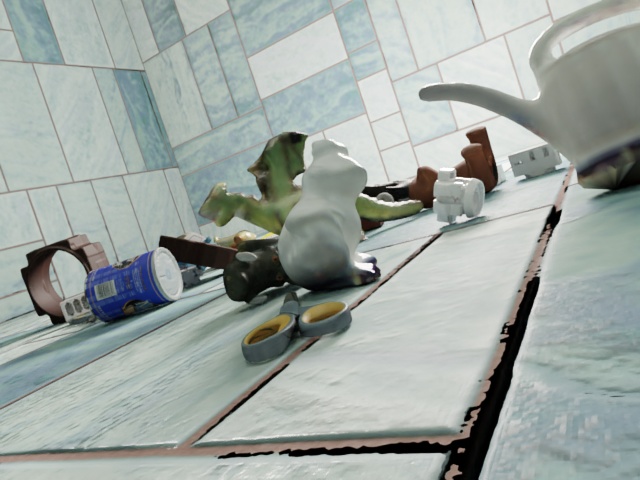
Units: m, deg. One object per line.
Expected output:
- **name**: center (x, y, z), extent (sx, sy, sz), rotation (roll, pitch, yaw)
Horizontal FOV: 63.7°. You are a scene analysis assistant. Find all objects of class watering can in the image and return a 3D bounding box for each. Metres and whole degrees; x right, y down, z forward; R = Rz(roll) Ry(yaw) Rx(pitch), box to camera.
- **watering can**: center (0.308, -0.161, 0.611), extent (0.346, 0.227, 0.103), rotation (-19, -17, 19)

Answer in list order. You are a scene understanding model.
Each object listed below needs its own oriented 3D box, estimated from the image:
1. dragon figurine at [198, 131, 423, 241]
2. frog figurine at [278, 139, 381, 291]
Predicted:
- **dragon figurine**: center (-0.020, -0.091, 0.953), extent (0.413, 0.243, 0.121), rotation (-22, -1, -21)
- **frog figurine**: center (0.002, -0.029, 0.574), extent (0.122, 0.159, 0.138), rotation (-18, 3, 23)
